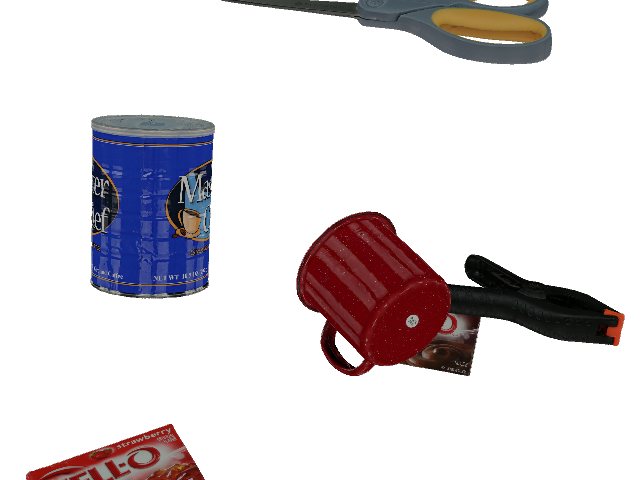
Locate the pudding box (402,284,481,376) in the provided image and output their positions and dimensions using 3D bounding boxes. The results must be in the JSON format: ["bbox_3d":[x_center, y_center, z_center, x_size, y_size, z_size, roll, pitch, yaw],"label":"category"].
[{"bbox_3d":[0.114,0.090,1.148,0.113,0.090,0.039,9,23,5],"label":"pudding box"}]

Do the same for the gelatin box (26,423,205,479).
[{"bbox_3d":[-0.110,0.143,0.589,0.089,0.030,0.073,-16,28,-20],"label":"gelatin box"}]

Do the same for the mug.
[{"bbox_3d":[0.037,0.049,0.795,0.093,0.117,0.082,8,27,-44],"label":"mug"}]

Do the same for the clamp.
[{"bbox_3d":[0.186,0.052,0.960,0.171,0.039,0.120,15,27,15],"label":"clamp"}]

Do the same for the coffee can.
[{"bbox_3d":[-0.144,-0.032,0.909,0.103,0.140,0.103,3,13,-1],"label":"coffee can"}]

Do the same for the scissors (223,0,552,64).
[{"bbox_3d":[0.048,-0.145,0.644,0.202,0.016,0.096,19,43,25],"label":"scissors"}]
